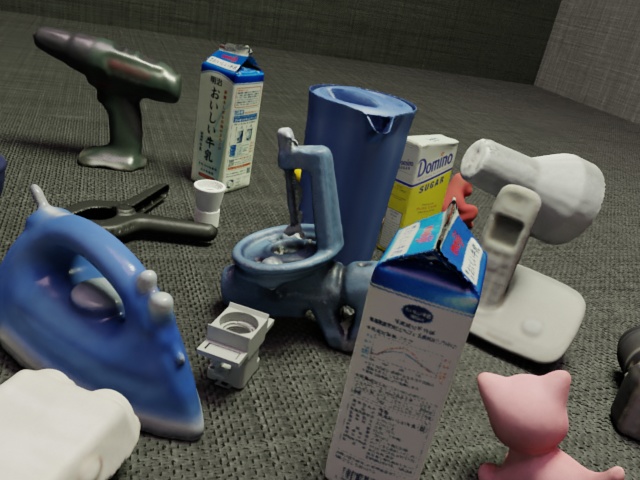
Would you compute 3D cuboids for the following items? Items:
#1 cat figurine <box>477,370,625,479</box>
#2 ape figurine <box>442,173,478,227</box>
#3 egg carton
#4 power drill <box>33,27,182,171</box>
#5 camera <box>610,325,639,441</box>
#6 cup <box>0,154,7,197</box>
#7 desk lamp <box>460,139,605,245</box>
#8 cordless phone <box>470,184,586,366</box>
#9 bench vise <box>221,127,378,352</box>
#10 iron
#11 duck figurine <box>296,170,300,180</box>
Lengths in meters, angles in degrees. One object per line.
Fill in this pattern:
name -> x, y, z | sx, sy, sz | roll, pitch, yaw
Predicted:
cat figurine -> 0.181, 0.163, 0.460 | 0.067, 0.118, 0.127 | -7, 31, -34
ape figurine -> 0.243, -0.074, 1.013 | 0.076, 0.092, 0.077 | 5, 26, -13
egg carton -> -0.197, 0.152, 0.382 | 0.107, 0.069, 0.150 | 16, 25, 10
power drill -> -0.349, -0.228, 0.949 | 0.230, 0.208, 0.075 | 5, 26, -12
camera -> 0.384, 0.145, 0.605 | 0.143, 0.101, 0.137 | 14, 25, 5
cup -> -0.438, -0.062, 0.700 | 0.092, 0.095, 0.117 | -14, 35, -42
desk lamp -> 0.246, -0.024, 0.767 | 0.203, 0.213, 0.117 | 5, 26, -14
cordless phone -> 0.241, 0.039, 0.666 | 0.147, 0.185, 0.094 | 23, 28, 24
bench vise -> 0.005, -0.003, 0.614 | 0.207, 0.220, 0.121 | 7, 25, -9
iron -> -0.188, 0.054, 0.506 | 0.257, 0.141, 0.119 | 25, 29, 28
duck figurine -> -0.006, -0.153, 1.081 | 0.105, 0.086, 0.077 | 4, 26, -15
